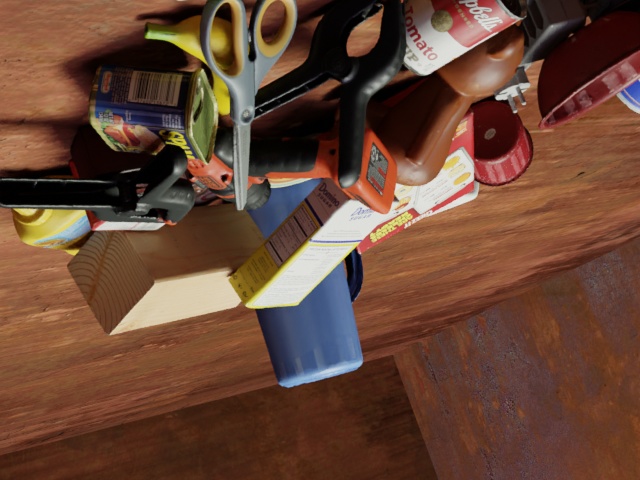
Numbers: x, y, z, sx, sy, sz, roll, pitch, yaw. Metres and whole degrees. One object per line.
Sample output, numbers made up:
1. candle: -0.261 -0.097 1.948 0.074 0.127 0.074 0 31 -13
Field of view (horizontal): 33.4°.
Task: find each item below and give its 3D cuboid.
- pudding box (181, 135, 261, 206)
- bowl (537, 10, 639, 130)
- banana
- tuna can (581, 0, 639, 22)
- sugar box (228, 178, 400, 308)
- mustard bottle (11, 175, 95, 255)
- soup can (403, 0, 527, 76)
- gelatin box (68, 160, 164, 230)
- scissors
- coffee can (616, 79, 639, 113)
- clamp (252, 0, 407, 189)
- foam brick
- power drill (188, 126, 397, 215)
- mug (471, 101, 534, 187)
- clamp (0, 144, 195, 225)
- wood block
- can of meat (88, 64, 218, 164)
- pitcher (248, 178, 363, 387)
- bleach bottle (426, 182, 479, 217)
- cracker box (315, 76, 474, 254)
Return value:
1. pudding box: -0.111 -0.072 1.123 0.114 0.039 0.089 -24 168 24
2. bowl: 0.270 -0.174 1.038 0.162 0.055 0.162 -30 171 -6
3. banana: -0.086 -0.144 0.881 0.069 0.037 0.198 5 167 8
4. tuna can: 0.306 -0.241 1.057 0.086 0.034 0.086 -19 167 -5
5. sugar box: -0.007 0.001 1.107 0.176 0.048 0.093 -48 154 26
6. mustard bottle: -0.249 -0.026 1.065 0.096 0.058 0.191 -25 167 13
7. soup can: 0.113 -0.191 0.898 0.102 0.068 0.068 -28 165 33
8. gelatin box: -0.191 -0.048 1.030 0.030 0.073 0.089 -29 163 33
9. scissors: -0.049 -0.118 0.852 0.096 0.016 0.202 -37 142 -22
10. coffee can: 0.396 -0.211 1.166 0.102 0.103 0.140 -13 166 -27
11. clamp: 0.008 -0.140 0.883 0.171 0.120 0.039 -65 172 -1
12. foam brick: -0.180 -0.076 0.974 0.078 0.051 0.053 -14 166 -25
13. power drill: -0.028 -0.062 0.983 0.188 0.057 0.184 4 167 20
14. mug: 0.200 -0.123 1.307 0.117 0.093 0.081 15 172 19
15. clamp: -0.175 -0.039 0.922 0.164 0.036 0.210 -8 172 4
16. wood block: -0.151 0.025 1.134 0.091 0.090 0.205 -44 161 29
17. can of meat: -0.133 -0.103 0.863 0.084 0.057 0.102 6 168 5
18. pitcher: -0.019 0.050 1.313 0.149 0.243 0.145 -16 171 5
19. bleach bottle: 0.100 -0.056 1.445 0.102 0.068 0.251 13 159 -29
20. cracker box: 0.088 -0.083 1.206 0.164 0.072 0.213 -29 159 -2
